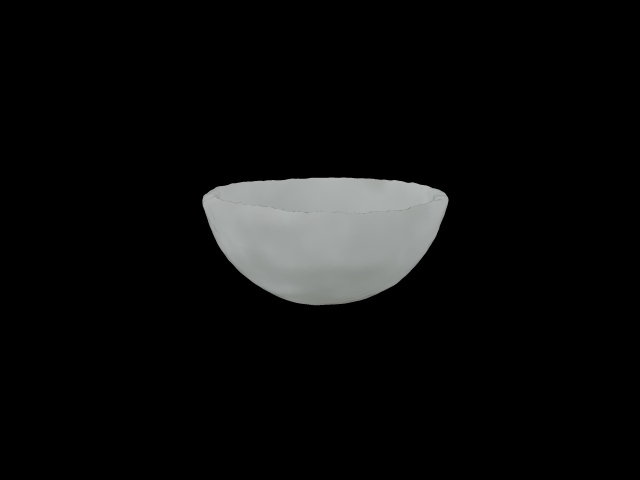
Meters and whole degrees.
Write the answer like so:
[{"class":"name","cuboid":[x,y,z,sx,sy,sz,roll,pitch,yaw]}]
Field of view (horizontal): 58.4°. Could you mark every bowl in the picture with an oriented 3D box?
[{"class":"bowl","cuboid":[0.004,0.001,0.400,0.167,0.075,0.167,0,13,0]}]
